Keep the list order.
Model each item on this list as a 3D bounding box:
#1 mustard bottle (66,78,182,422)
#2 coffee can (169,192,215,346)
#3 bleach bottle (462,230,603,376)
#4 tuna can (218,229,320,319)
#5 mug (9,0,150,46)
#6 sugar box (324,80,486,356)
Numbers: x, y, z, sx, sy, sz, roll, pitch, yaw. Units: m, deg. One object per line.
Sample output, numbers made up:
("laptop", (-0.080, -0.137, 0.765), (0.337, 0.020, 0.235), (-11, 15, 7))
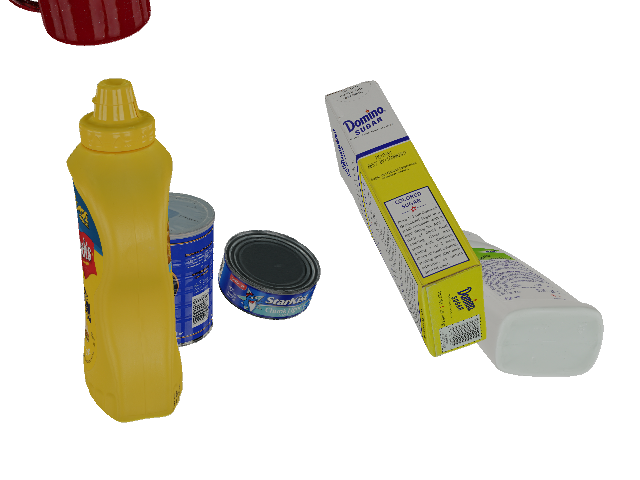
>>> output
("mustard bottle", (-0.112, 0.002, 0.614), (0.058, 0.192, 0.096), (-6, 26, -15))
("coffee can", (-0.168, 0.032, 1.170), (0.103, 0.140, 0.103), (3, 27, -2))
("bleach bottle", (0.167, 0.045, 1.018), (0.102, 0.068, 0.251), (2, 20, -13))
("tuna can", (-0.045, 0.030, 0.927), (0.086, 0.034, 0.086), (13, 34, -9))
("mug", (-0.183, -0.196, 0.790), (0.117, 0.081, 0.093), (-3, 37, 2))
("sugar box", (0.057, -0.017, 0.721), (0.048, 0.176, 0.093), (-19, -36, -3))
